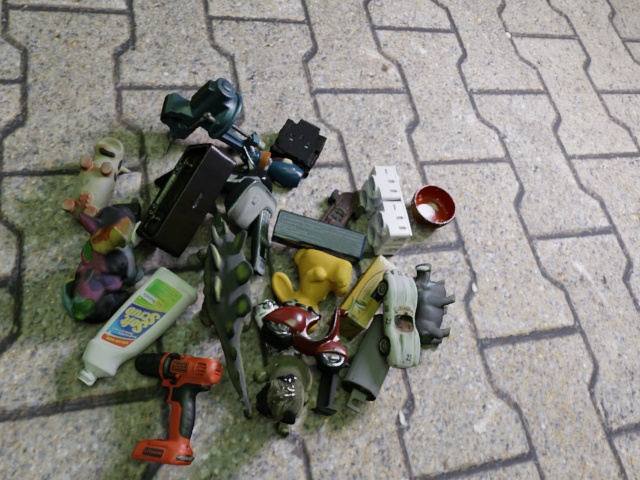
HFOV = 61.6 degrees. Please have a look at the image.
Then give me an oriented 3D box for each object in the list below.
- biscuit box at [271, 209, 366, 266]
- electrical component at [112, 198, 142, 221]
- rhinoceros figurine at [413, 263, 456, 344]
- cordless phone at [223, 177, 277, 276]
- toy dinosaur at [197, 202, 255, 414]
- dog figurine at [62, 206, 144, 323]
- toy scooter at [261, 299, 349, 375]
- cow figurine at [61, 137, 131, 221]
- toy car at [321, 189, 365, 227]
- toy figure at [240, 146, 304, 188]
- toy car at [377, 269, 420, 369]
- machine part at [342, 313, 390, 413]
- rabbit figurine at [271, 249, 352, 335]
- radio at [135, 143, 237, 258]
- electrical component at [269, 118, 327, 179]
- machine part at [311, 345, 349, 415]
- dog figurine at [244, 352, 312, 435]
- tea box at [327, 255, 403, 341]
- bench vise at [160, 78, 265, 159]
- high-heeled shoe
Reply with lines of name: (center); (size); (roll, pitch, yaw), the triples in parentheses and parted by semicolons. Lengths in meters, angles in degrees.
biscuit box: (-0.002, -0.004, 1.174); (0.203, 0.059, 0.063); (17, 72, -5)
electrical component: (-0.414, -0.058, 1.139); (0.063, 0.021, 0.094); (-4, 41, -4)
rhinoceros figurine: (0.242, 0.144, 1.213); (0.112, 0.073, 0.190); (8, 62, 0)
cordless phone: (-0.150, -0.025, 1.144); (0.089, 0.146, 0.184); (-7, 67, 14)
toy dinosaur: (-0.179, 0.106, 1.032); (0.105, 0.198, 0.471); (-8, 64, -17)
dog figurine: (-0.406, 0.039, 0.990); (0.108, 0.219, 0.191); (27, 58, 3)
toy scooter: (-0.016, 0.168, 1.044); (0.184, 0.075, 0.135); (26, 55, 11)
cow figurine: (-0.462, -0.126, 1.129); (0.085, 0.127, 0.195); (16, 74, -8)
toy car: (0.028, -0.039, 1.255); (0.089, 0.053, 0.202); (37, 58, 2)
toy figure: (-0.116, -0.172, 1.276); (0.154, 0.058, 0.064); (24, 82, -7)
toy car: (0.161, 0.157, 1.089); (0.073, 0.056, 0.201); (10, 71, -30)
machine part: (0.113, 0.241, 1.116); (0.079, 0.079, 0.243); (31, 60, 1)
rabbit figurine: (-0.025, 0.109, 1.128); (0.162, 0.122, 0.173); (21, 78, -2)
radio: (-0.275, -0.085, 1.091); (0.073, 0.131, 0.229); (37, 77, -34)
electrical component: (-0.051, -0.236, 1.331); (0.115, 0.058, 0.134); (26, 60, -4)
machine part: (0.022, 0.279, 1.075); (0.039, 0.084, 0.139); (24, 69, -25)
dog figurine: (-0.057, 0.262, 0.989); (0.121, 0.190, 0.172); (17, 58, -7)
tea box: (0.098, 0.124, 1.161); (0.068, 0.098, 0.169); (38, 58, 4)
bench vise: (-0.238, -0.261, 1.242); (0.240, 0.223, 0.129); (29, 34, -37)
high-heeled shoe: (-0.237, -0.119, 1.228); (0.249, 0.086, 0.145); (-19, 106, -2)
